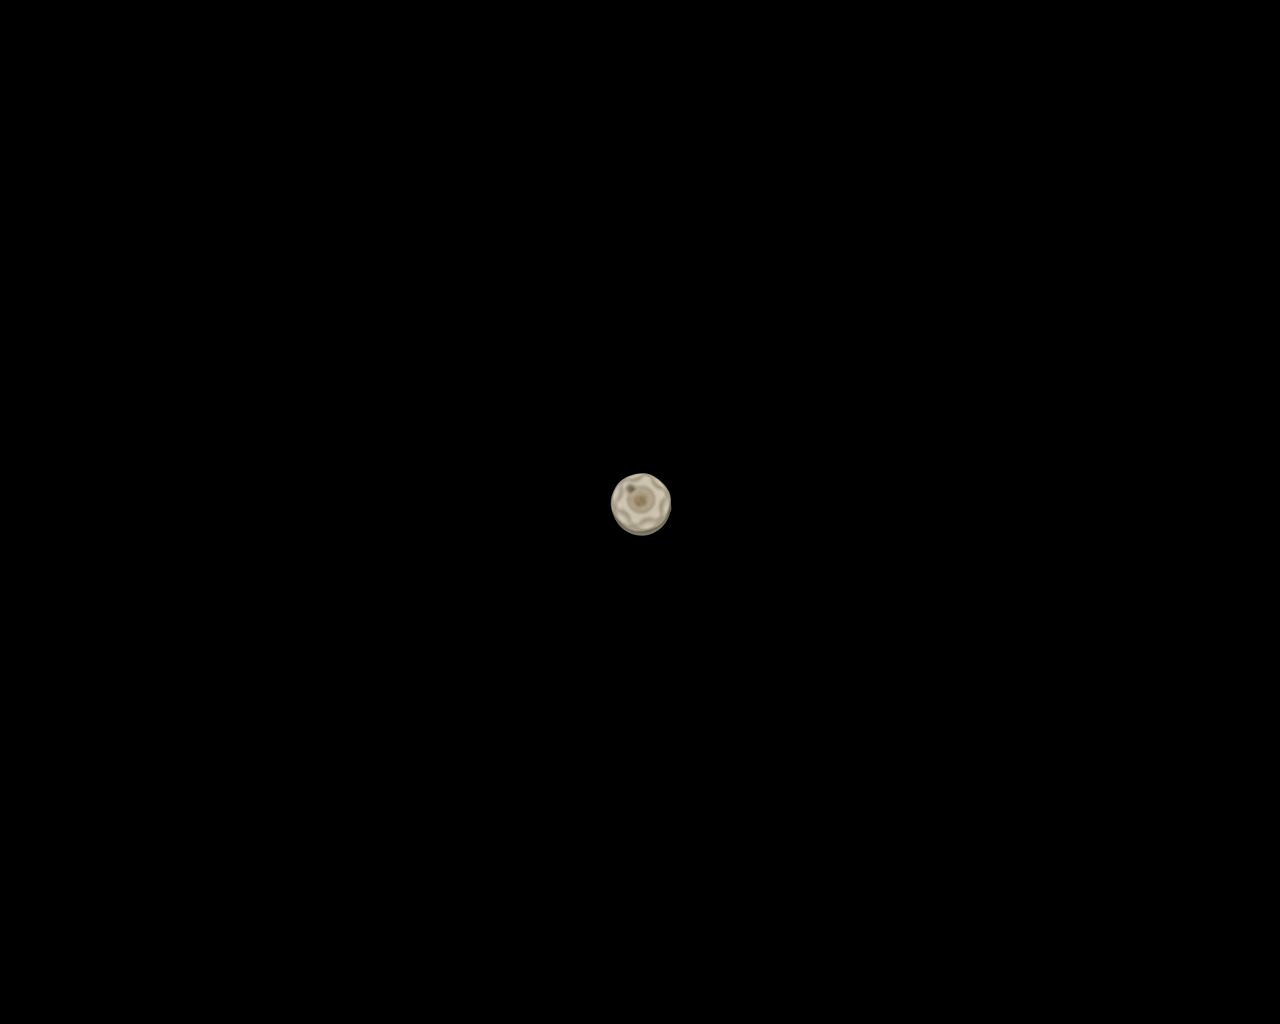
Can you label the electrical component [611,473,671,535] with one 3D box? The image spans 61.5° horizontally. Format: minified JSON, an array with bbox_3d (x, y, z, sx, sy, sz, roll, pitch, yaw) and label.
[{"bbox_3d":[0.001,-0.003,0.650,0.035,0.035,0.061,0,-9,0],"label":"electrical component"}]
